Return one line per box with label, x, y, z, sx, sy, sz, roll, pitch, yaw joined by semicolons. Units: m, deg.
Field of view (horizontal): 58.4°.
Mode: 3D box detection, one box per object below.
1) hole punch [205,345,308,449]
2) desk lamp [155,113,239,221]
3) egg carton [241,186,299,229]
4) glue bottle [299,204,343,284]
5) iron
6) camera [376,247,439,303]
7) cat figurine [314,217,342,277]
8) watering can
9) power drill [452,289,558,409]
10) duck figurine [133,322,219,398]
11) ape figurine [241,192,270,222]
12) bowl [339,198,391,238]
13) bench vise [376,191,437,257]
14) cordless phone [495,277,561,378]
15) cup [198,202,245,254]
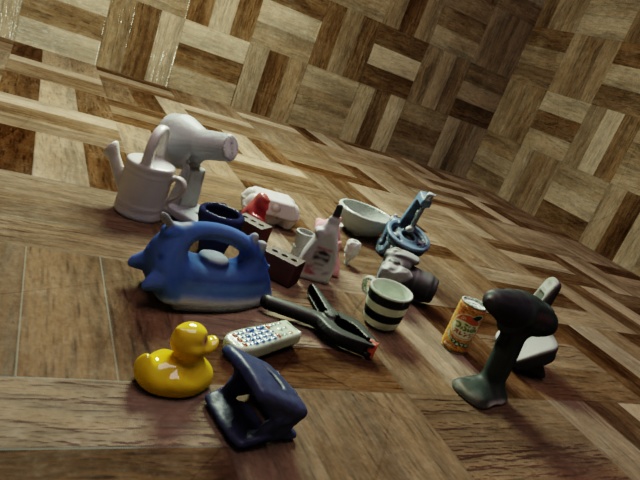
hole punch;-0.072;0.183;0.699;0.101;0.091;0.108;5;24;-41
desk lamp;-0.269;-0.152;1.254;0.202;0.213;0.118;28;19;22
egg carton;-0.127;-0.082;1.449;0.151;0.069;0.107;14;19;-22
glue bottle;0.011;0.004;1.183;0.078;0.173;0.037;15;19;-19
iron;-0.170;0.032;0.945;0.259;0.141;0.118;7;22;-38
camera;0.196;0.086;1.276;0.136;0.101;0.143;22;18;4
cat figurine;0.020;0.003;1.287;0.067;0.118;0.127;14;19;-22
watering can;-0.354;-0.144;1.165;0.173;0.194;0.100;14;19;-22
power drill;0.308;0.176;0.962;0.230;0.208;0.075;4;25;-43
duck figurine;-0.174;0.142;0.712;0.105;0.086;0.077;6;23;-39
ape figurine;-0.146;-0.067;1.347;0.076;0.092;0.078;26;18;15
bowl;0.121;-0.053;1.639;0.167;0.075;0.167;19;18;-6
bench vise;0.215;-0.042;1.474;0.122;0.220;0.206;10;21;-32
cordless phone;0.445;0.171;1.172;0.094;0.185;0.147;19;18;-7
cup;-0.205;-0.020;1.136;0.092;0.095;0.117;16;18;-15
